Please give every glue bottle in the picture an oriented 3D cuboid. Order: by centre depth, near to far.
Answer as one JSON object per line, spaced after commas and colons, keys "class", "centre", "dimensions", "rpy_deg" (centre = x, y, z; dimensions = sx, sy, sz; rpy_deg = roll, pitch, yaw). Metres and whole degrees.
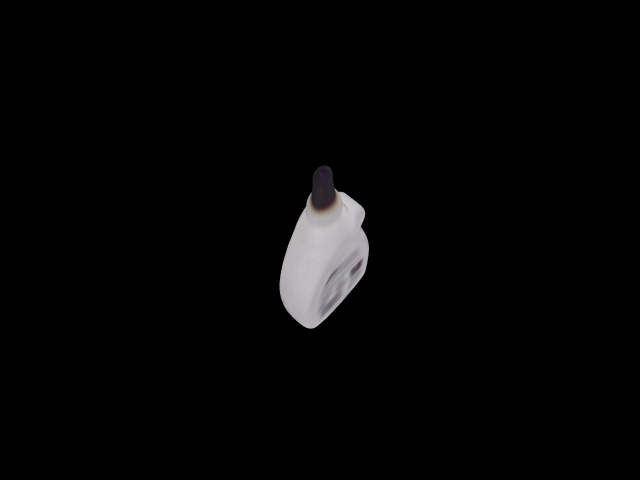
{"class": "glue bottle", "centre": [0.004, 0.001, 0.400], "dimensions": [0.037, 0.173, 0.078], "rpy_deg": [38, 69, 19]}
